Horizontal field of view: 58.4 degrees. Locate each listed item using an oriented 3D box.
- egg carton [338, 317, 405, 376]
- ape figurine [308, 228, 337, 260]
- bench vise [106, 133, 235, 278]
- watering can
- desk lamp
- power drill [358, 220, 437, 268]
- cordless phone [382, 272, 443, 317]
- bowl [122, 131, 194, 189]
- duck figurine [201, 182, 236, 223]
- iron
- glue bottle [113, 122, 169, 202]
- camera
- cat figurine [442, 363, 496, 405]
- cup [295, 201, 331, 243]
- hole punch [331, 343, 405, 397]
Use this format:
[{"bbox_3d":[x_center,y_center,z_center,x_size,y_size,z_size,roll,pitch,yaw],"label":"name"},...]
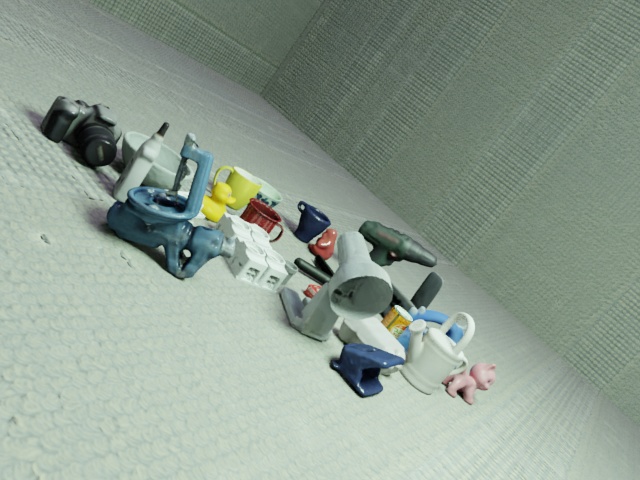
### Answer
[{"bbox_3d":[0.112,0.222,1.220,0.150,0.069,0.108,46,16,30],"label":"egg carton"},{"bbox_3d":[0.015,0.006,1.616,0.076,0.092,0.078,42,15,16],"label":"ape figurine"},{"bbox_3d":[-0.225,-0.061,0.981,0.208,0.219,0.121,29,16,-30],"label":"bench vise"},{"bbox_3d":[0.268,0.241,1.282,0.174,0.194,0.100,25,19,-41],"label":"watering can"},{"bbox_3d":[0.032,0.095,1.129,0.118,0.213,0.202,29,16,-30],"label":"desk lamp"},{"bbox_3d":[0.180,0.063,1.601,0.229,0.208,0.076,39,14,7],"label":"power drill"},{"bbox_3d":[0.243,0.143,1.547,0.094,0.185,0.147,19,23,-52],"label":"cordless phone"},{"bbox_3d":[-0.365,-0.159,1.248,0.168,0.074,0.167,35,14,-10],"label":"bowl"},{"bbox_3d":[-0.244,-0.097,1.322,0.105,0.086,0.077,29,16,-31],"label":"duck figurine"},{"bbox_3d":[0.256,0.226,1.409,0.259,0.141,0.118,28,17,-33],"label":"iron"},{"bbox_3d":[-0.337,-0.153,1.097,0.037,0.173,0.078,30,16,-27],"label":"glue bottle"},{"bbox_3d":[-0.461,-0.217,1.146,0.144,0.100,0.136,25,19,-42],"label":"camera"},{"bbox_3d":[0.376,0.336,1.404,0.128,0.117,0.067,28,17,-33],"label":"cat figurine"},{"bbox_3d":[-0.039,-0.049,1.651,0.117,0.095,0.092,43,15,19],"label":"cup"},{"bbox_3d":[0.093,0.233,1.096,0.101,0.091,0.109,44,16,26],"label":"hole punch"}]
